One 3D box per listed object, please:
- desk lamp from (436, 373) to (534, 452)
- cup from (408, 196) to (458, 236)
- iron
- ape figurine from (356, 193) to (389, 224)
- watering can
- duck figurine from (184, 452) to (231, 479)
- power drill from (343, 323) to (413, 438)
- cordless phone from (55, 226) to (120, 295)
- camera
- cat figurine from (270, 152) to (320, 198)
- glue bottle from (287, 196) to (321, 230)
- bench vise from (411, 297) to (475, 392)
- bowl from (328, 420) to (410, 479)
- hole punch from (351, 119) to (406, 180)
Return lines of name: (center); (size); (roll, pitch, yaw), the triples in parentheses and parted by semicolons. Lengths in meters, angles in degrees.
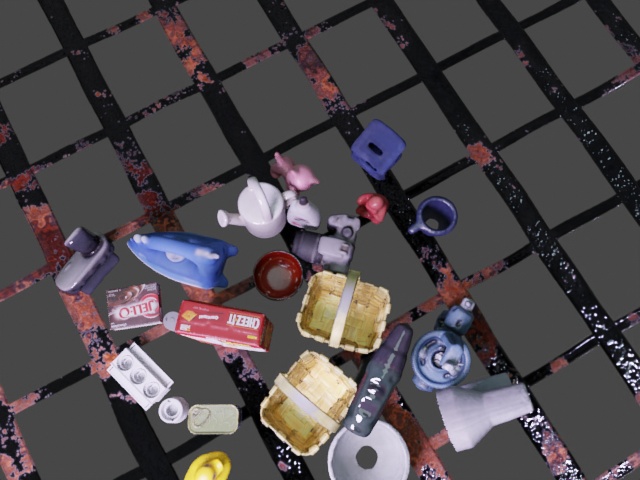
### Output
desk lamp: (0.323, 0.332, 1.142); (0.203, 0.213, 0.118); (-17, 76, -5)
cup: (0.247, -0.037, 1.297); (0.118, 0.095, 0.091); (-29, 78, -7)
iron: (-0.319, 0.023, 1.252); (0.258, 0.141, 0.119); (13, 76, 3)
ape figurine: (0.124, -0.079, 1.308); (0.076, 0.092, 0.078); (-21, 77, -6)
watering can: (-0.134, -0.071, 1.251); (0.173, 0.194, 0.101); (-43, 80, -10)
duck figurine: (-0.234, 0.480, 1.164); (0.104, 0.086, 0.077); (-37, 79, -9)
power drill: (0.115, 0.280, 1.156); (0.075, 0.208, 0.230); (25, 77, 6)
cordless phone: (-0.522, 0.038, 1.224); (0.094, 0.185, 0.148); (31, 78, 8)
camera: (0.012, 0.005, 1.281); (0.136, 0.101, 0.143); (13, 76, 3)
cat figurine: (-0.060, -0.153, 1.312); (0.067, 0.118, 0.127); (-42, 79, -10)
glue bottle: (-0.036, -0.065, 1.261); (0.078, 0.173, 0.037); (11, 76, 3)
bench vise: (0.256, 0.207, 1.170); (0.121, 0.220, 0.207); (11, 76, 3)
bowl: (0.098, 0.454, 1.180); (0.167, 0.075, 0.167); (0, 76, 0)
hole punch: (0.136, -0.211, 1.343); (0.108, 0.091, 0.101); (42, 79, 9)
